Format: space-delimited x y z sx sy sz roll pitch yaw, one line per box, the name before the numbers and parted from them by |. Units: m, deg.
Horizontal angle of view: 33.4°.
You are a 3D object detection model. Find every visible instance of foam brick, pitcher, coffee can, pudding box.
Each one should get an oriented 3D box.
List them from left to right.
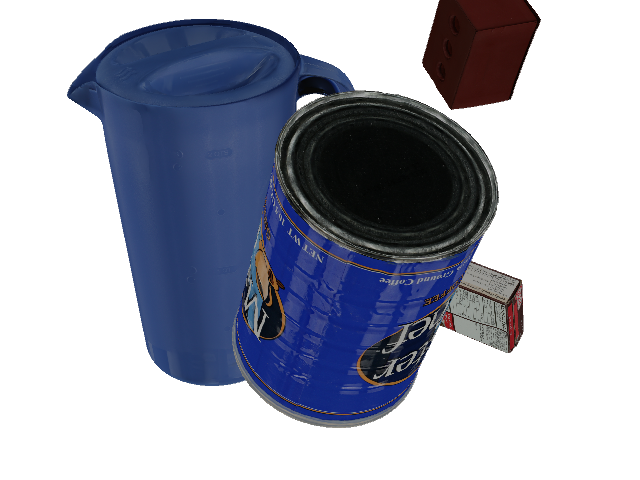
pitcher | -0.067 -0.021 0.741 0.149 0.243 0.144 25 42 32
coffee can | 0.017 0.013 0.523 0.102 0.103 0.140 0 -39 -15
pudding box | 0.152 0.060 1.096 0.114 0.039 0.090 20 -33 26
foam brick | 0.111 -0.139 0.750 0.051 0.053 0.078 -14 -34 -19
